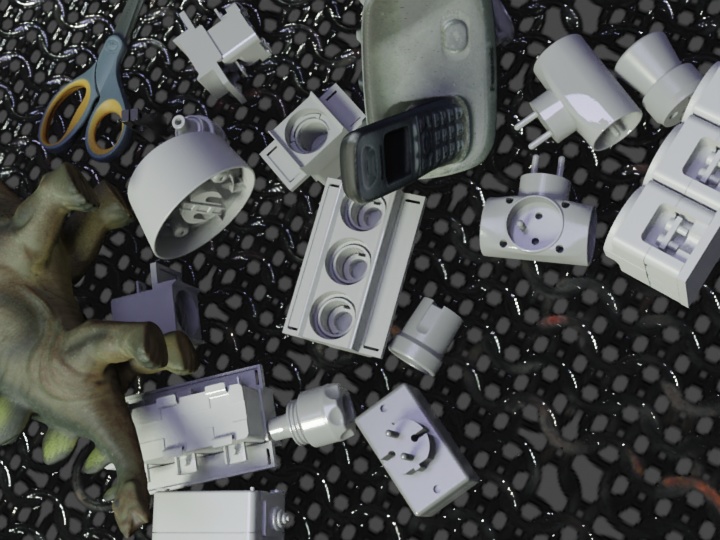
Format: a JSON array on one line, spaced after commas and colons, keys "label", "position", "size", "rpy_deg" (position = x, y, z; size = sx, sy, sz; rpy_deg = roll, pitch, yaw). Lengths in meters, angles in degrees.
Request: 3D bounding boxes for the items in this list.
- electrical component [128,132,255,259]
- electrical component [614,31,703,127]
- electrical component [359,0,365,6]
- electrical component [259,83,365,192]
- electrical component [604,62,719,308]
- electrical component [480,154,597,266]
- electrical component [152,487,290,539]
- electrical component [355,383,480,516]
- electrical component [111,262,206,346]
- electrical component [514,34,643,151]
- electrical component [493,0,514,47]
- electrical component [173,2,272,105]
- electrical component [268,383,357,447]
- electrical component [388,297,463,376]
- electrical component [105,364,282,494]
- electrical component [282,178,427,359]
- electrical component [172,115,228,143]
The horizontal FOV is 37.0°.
[{"label": "electrical component", "position": [-0.130, -0.057, 0.838], "size": [0.099, 0.099, 0.064], "rpy_deg": [-40, 63, 6]}, {"label": "electrical component", "position": [0.217, -0.136, 0.771], "size": [0.045, 0.045, 0.055], "rpy_deg": [-37, 69, 7]}, {"label": "electrical component", "position": [0.015, -0.248, 0.838], "size": [0.064, 0.099, 0.099], "rpy_deg": [-27, 70, 17]}, {"label": "electrical component", "position": [-0.031, -0.099, 0.834], "size": [0.081, 0.064, 0.042], "rpy_deg": [-42, 69, 6]}, {"label": "electrical component", "position": [0.231, -0.061, 0.724], "size": [0.062, 0.089, 0.150], "rpy_deg": [32, 88, 22]}, {"label": "electrical component", "position": [0.132, -0.045, 0.777], "size": [0.077, 0.044, 0.079], "rpy_deg": [6, 79, 20]}, {"label": "electrical component", "position": [-0.097, 0.191, 0.787], "size": [0.096, 0.062, 0.061], "rpy_deg": [-4, 76, 17]}, {"label": "electrical component", "position": [0.035, 0.124, 0.752], "size": [0.047, 0.076, 0.083], "rpy_deg": [-37, 69, 7]}, {"label": "electrical component", "position": [-0.162, 0.040, 0.856], "size": [0.064, 0.042, 0.081], "rpy_deg": [-14, 72, 18]}, {"label": "electrical component", "position": [0.152, -0.119, 0.789], "size": [0.079, 0.044, 0.077], "rpy_deg": [-35, 69, 8]}, {"label": "electrical component", "position": [0.084, -0.184, 0.827], "size": [0.062, 0.048, 0.048], "rpy_deg": [-30, 70, 17]}, {"label": "electrical component", "position": [-0.112, -0.183, 0.892], "size": [0.064, 0.042, 0.081], "rpy_deg": [-35, 70, 6]}, {"label": "electrical component", "position": [-0.037, 0.110, 0.797], "size": [0.062, 0.043, 0.043], "rpy_deg": [-18, 72, 15]}, {"label": "electrical component", "position": [0.049, 0.048, 0.786], "size": [0.040, 0.040, 0.046], "rpy_deg": [29, 81, 22]}, {"label": "electrical component", "position": [-0.130, 0.121, 0.814], "size": [0.121, 0.063, 0.078], "rpy_deg": [-15, 73, 15]}, {"label": "electrical component", "position": [0.000, 0.000, 0.800], "size": [0.079, 0.063, 0.121], "rpy_deg": [13, 82, 21]}, {"label": "electrical component", "position": [-0.133, -0.110, 0.871], "size": [0.035, 0.061, 0.035], "rpy_deg": [-4, 76, 17]}]
